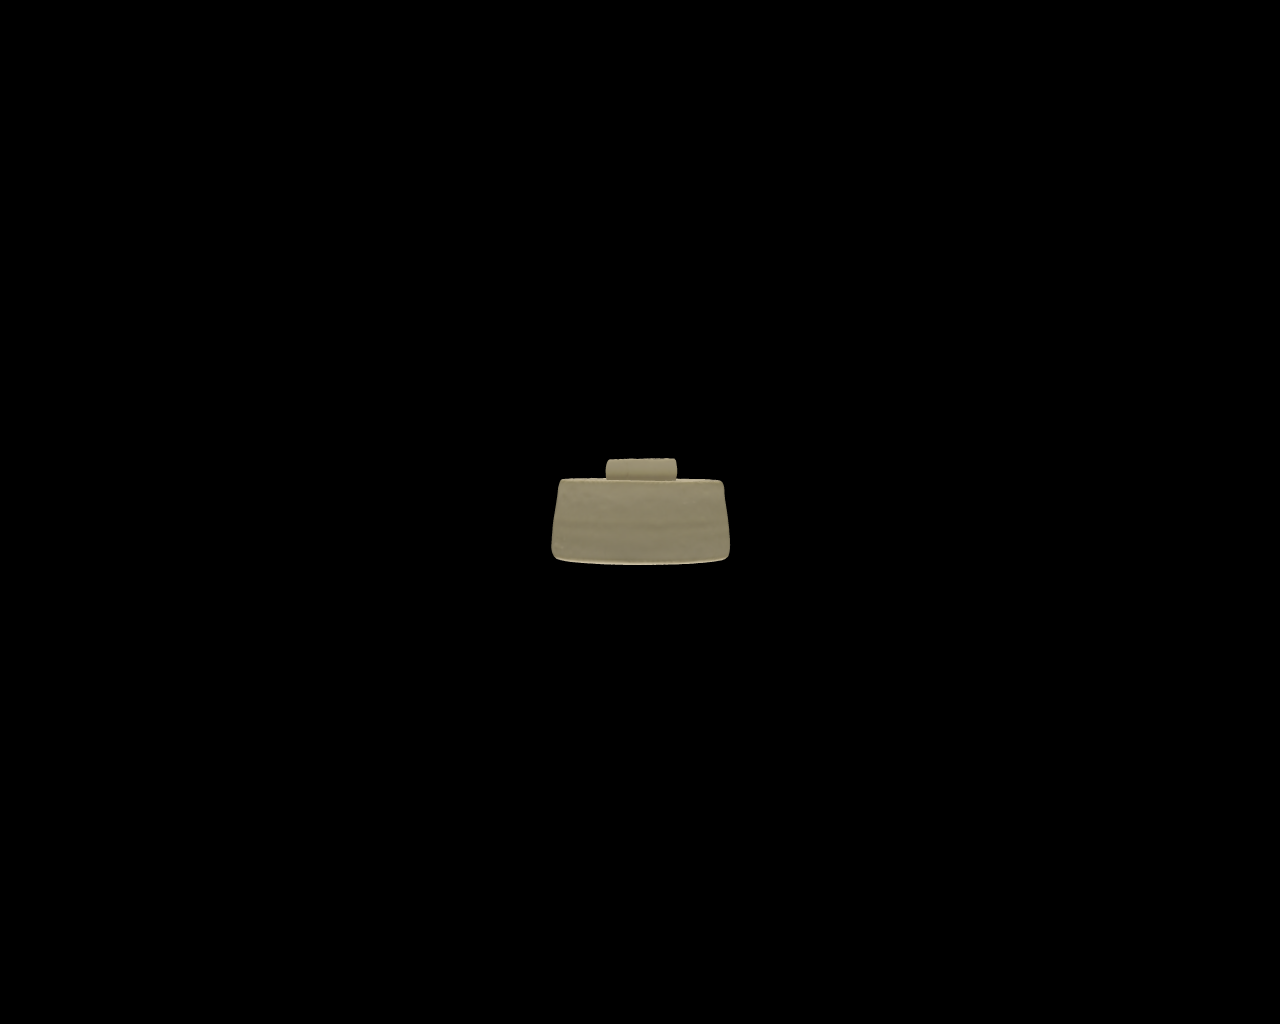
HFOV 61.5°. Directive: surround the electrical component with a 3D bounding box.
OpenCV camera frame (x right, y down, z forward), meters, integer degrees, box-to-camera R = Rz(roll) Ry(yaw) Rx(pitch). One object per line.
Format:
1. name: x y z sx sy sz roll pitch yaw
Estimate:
1. electrical component: 0.001 -0.003 0.650 0.108 0.060 0.108 0 2 0
